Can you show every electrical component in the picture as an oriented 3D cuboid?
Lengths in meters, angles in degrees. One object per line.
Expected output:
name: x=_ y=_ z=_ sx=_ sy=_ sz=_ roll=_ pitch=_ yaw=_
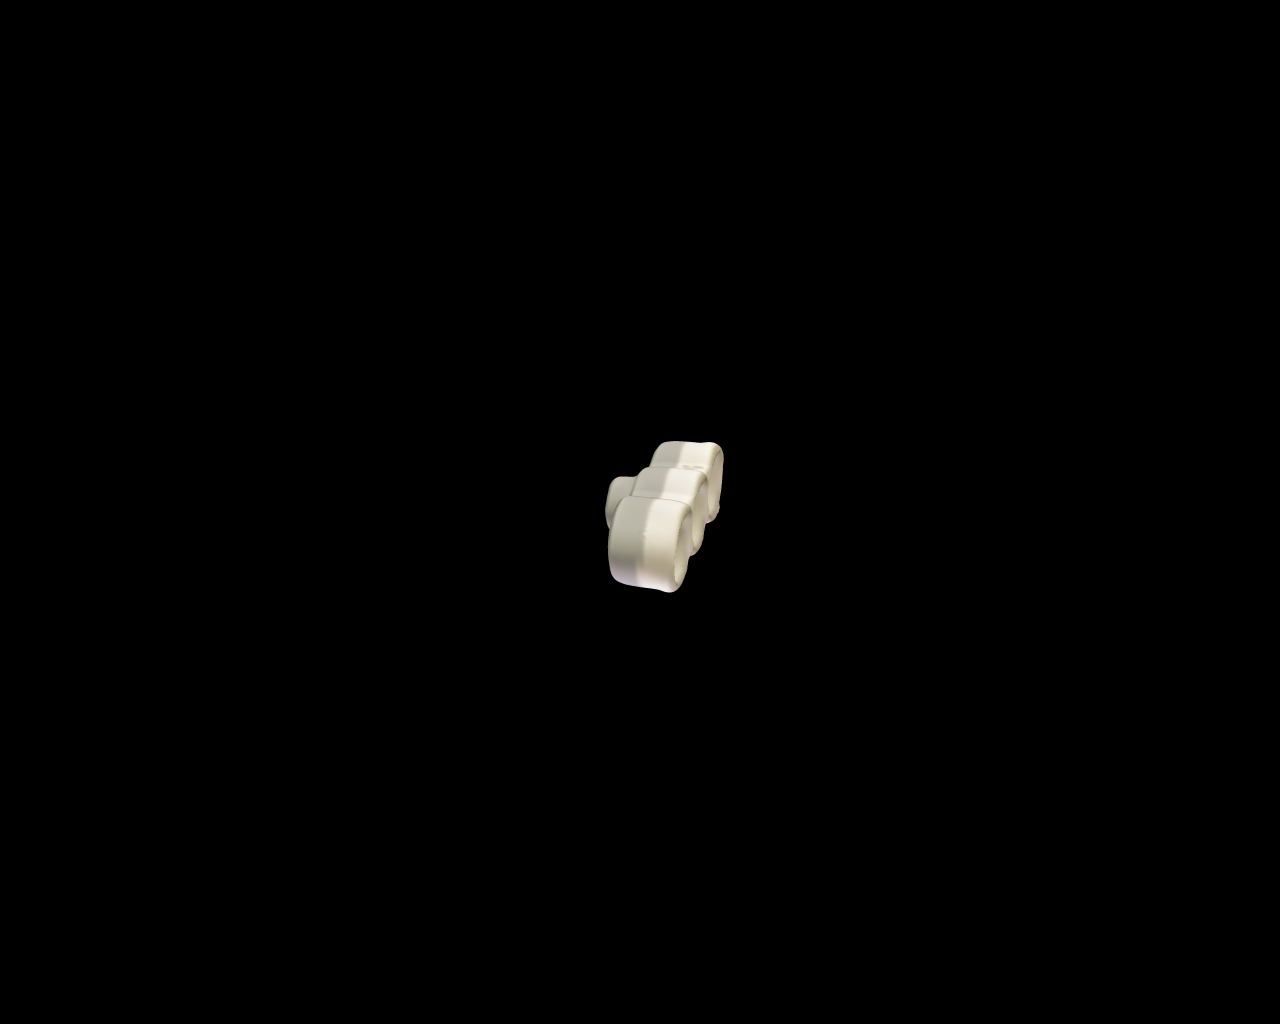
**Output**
electrical component: x=0.001 y=-0.003 z=0.650 sx=0.074 sy=0.052 sz=0.138 roll=7 pitch=27 yaw=14
